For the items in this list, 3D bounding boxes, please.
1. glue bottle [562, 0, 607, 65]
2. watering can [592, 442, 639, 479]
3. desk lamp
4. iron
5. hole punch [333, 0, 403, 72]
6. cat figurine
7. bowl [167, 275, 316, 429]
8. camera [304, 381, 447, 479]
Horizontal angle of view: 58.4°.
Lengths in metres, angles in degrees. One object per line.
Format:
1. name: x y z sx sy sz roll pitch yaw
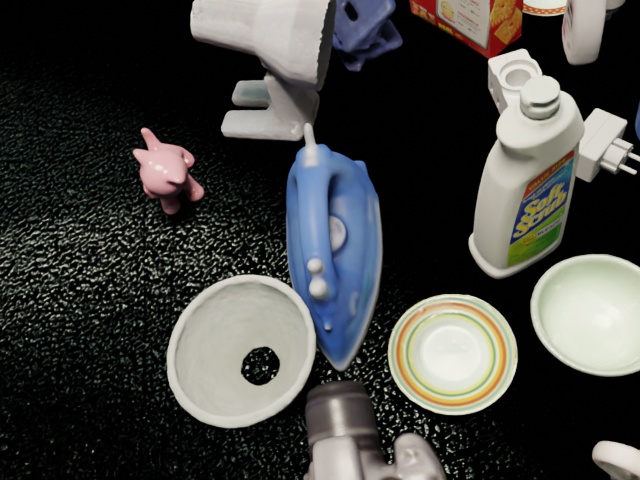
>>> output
1. glue bottle: 0.324 -0.299 0.695 0.037 0.173 0.078 -7 60 12
2. watering can: 0.301 0.188 0.422 0.172 0.194 0.101 -5 61 13
3. desk lamp: -0.062 -0.227 0.739 0.202 0.214 0.118 4 63 18
4. iron: 0.006 0.002 0.637 0.118 0.142 0.258 -9 60 11
5. hole punch: 0.057 -0.318 0.828 0.101 0.091 0.108 -25 58 1
6. cat figurine: -0.209 -0.097 0.765 0.067 0.118 0.127 -28 58 0
7. bowl: -0.077 0.127 0.631 0.167 0.075 0.167 -7 61 12
8. camera: 0.039 0.201 0.542 0.143 0.101 0.136 -14 59 8
